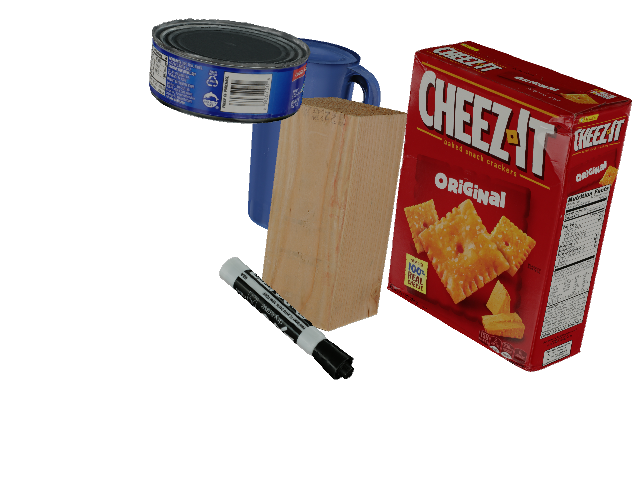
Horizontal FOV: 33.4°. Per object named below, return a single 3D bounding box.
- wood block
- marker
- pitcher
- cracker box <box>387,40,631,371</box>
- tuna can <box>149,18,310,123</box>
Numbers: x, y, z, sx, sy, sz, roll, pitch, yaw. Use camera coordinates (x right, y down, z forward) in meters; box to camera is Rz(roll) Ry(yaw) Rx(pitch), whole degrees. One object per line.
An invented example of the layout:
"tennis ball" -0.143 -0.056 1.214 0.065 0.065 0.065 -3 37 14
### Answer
"wood block" 0.011 -0.030 1.039 0.090 0.206 0.090 17 18 32
"marker" -0.023 0.053 0.728 0.121 0.020 0.020 39 19 26
"pitcher" -0.020 -0.133 1.387 0.144 0.243 0.149 0 24 -18
"cracker box" 0.137 -0.028 0.831 0.071 0.214 0.164 -17 34 -36
"tuna can" -0.050 -0.093 0.581 0.086 0.034 0.086 7 25 -4
